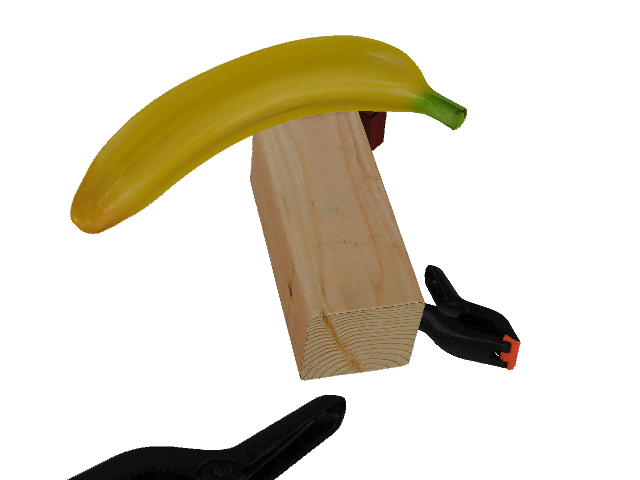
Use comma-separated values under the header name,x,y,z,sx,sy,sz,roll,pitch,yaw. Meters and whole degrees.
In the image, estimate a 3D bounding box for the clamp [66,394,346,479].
name,x,y,z,sx,sy,sz,roll,pitch,yaw
clamp,-0.051,0.133,0.575,0.209,0.036,0.165,-1,19,-14

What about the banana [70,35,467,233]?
name,x,y,z,sx,sy,sz,roll,pitch,yaw
banana,-0.030,-0.060,0.511,0.197,0.070,0.037,-18,-40,-14

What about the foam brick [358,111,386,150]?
name,x,y,z,sx,sy,sz,roll,pitch,yaw
foam brick,0.034,-0.143,1.286,0.078,0.053,0.051,17,31,21

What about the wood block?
name,x,y,z,sx,sy,sz,roll,pitch,yaw
wood block,0.007,-0.003,0.858,0.090,0.206,0.091,-7,-36,-12

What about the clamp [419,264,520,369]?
name,x,y,z,sx,sy,sz,roll,pitch,yaw
clamp,0.130,0.072,1.050,0.172,0.039,0.120,26,39,31
